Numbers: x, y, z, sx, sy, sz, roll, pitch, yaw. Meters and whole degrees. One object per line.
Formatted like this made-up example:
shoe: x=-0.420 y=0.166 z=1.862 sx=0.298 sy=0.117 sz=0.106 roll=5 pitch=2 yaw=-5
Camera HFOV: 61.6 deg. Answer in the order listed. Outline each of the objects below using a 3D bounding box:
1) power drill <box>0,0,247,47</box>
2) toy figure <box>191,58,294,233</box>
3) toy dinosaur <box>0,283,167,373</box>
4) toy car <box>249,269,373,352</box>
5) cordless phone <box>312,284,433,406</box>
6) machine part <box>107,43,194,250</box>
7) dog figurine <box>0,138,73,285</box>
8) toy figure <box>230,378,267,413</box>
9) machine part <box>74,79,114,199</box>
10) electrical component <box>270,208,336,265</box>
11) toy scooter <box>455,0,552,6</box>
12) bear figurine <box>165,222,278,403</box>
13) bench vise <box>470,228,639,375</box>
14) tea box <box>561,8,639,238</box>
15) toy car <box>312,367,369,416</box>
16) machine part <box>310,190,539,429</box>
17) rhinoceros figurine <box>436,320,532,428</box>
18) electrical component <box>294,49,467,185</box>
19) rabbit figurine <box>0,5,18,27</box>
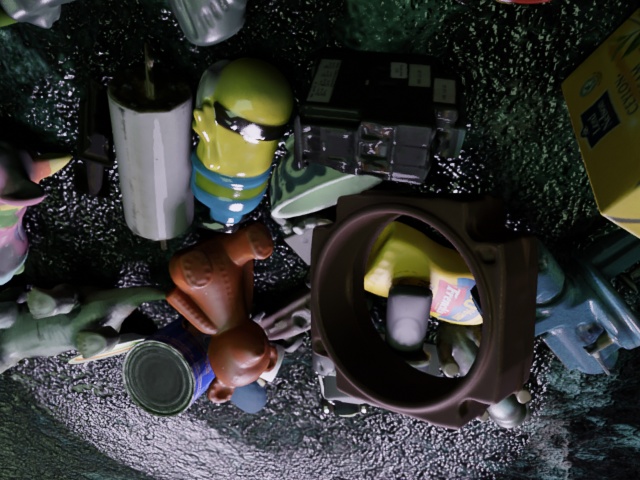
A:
power drill: x=-0.161 y=-0.248 z=0.387 sx=0.207 sy=0.086 sz=0.231 roll=-10 pitch=135 yaw=12
toy figure: x=-0.079 y=-0.088 z=0.519 sx=0.089 sy=0.082 sz=0.180 roll=1 pitch=130 yaw=-14
toy dinosaur: x=-0.372 y=0.113 z=0.759 sx=0.405 sy=0.192 sz=0.131 roll=-7 pitch=99 yaw=2
toy car: x=-0.022 y=0.096 z=0.710 sx=0.089 sy=0.053 sz=0.202 roll=36 pitch=130 yaw=-26
cordless phone: x=0.061 y=0.114 z=0.633 sx=0.147 sy=0.089 sz=0.184 roll=6 pitch=137 yaw=8
machine part: x=-0.168 y=-0.083 z=0.547 sx=0.079 sy=0.079 sz=0.243 roll=13 pitch=136 yaw=1
dog figurine: x=-0.374 y=-0.033 z=0.629 sx=0.219 sy=0.108 sz=0.191 roll=-12 pitch=130 yaw=20
toy figure: x=-0.134 y=0.214 z=0.850 sx=0.058 sy=0.064 sz=0.154 roll=24 pitch=147 yaw=48
machine part: x=-0.237 y=-0.094 z=0.562 sx=0.039 sy=0.084 sz=0.139 roll=-6 pitch=157 yaw=-28
electrical component: x=-0.001 y=-0.001 z=0.611 sx=0.078 sy=0.045 sz=0.102 roll=-18 pitch=128 yaw=26
toy scooter: x=0.089 y=-0.227 z=0.343 sx=0.135 sy=0.075 sz=0.183 roll=-14 pitch=126 yaw=25
bear figurine: x=-0.104 y=0.092 z=0.636 sx=0.132 sy=0.120 sz=0.195 roll=-12 pitch=99 yaw=57
bench vise: x=0.279 y=0.029 z=0.530 sx=0.240 sy=0.129 sz=0.223 roll=-38 pitch=109 yaw=16
tea box: x=0.241 y=-0.087 z=0.377 sx=0.068 sy=0.170 sz=0.098 roll=26 pitch=133 yaw=-15
toy car: x=0.033 y=0.206 z=0.803 sx=0.074 sy=0.056 sz=0.201 roll=-3 pitch=135 yaw=7
machine part: x=0.087 y=0.056 z=0.499 sx=0.201 sy=0.087 sz=0.201 roll=7 pitch=98 yaw=40
rhinoceros figurine: x=0.212 y=0.176 z=0.695 sx=0.073 sy=0.112 sz=0.190 roll=-37 pitch=107 yaw=6
electrical component: x=0.052 y=-0.104 z=0.445 sx=0.134 sy=0.115 sz=0.058 roll=9 pitch=138 yaw=8
rabbit figurine: x=-0.318 y=-0.179 z=0.433 sx=0.170 sy=0.159 sz=0.121 roll=23 pitch=140 yaw=18
